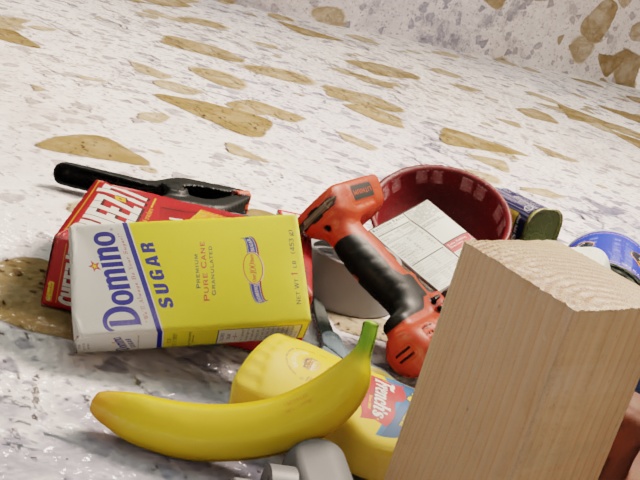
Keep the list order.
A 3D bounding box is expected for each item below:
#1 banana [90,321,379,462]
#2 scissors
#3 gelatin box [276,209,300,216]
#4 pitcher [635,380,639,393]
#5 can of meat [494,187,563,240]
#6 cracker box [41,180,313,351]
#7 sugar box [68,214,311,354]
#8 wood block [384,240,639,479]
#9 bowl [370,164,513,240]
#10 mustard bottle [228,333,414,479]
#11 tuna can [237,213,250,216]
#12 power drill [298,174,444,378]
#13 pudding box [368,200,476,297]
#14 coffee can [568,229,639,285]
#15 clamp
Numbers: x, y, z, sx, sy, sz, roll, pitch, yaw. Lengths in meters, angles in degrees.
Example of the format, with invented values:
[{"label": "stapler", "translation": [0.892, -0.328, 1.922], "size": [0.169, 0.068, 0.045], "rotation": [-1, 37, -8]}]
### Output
[{"label": "banana", "translation": [-0.049, 0.111, 0.701], "size": [0.198, 0.069, 0.037], "rotation": [-15, -13, -1]}, {"label": "scissors", "translation": [0.027, 0.097, 0.913], "size": [0.096, 0.016, 0.201], "rotation": [18, 18, 2]}, {"label": "gelatin box", "translation": [-0.008, 0.001, 1.144], "size": [0.073, 0.030, 0.089], "rotation": [11, 19, -17]}, {"label": "pitcher", "translation": [0.358, 0.132, 0.855], "size": [0.243, 0.145, 0.149], "rotation": [29, 41, 4]}, {"label": "can of meat", "translation": [0.221, -0.002, 1.233], "size": [0.057, 0.102, 0.084], "rotation": [0, 21, -38]}, {"label": "cracker box", "translation": [-0.114, 0.020, 0.931], "size": [0.213, 0.072, 0.164], "rotation": [14, 19, -4]}, {"label": "sugar box", "translation": [-0.101, 0.032, 0.815], "size": [0.176, 0.048, 0.093], "rotation": [-3, 66, -13]}, {"label": "wood block", "translation": [0.112, 0.111, 0.633], "size": [0.090, 0.206, 0.091], "rotation": [0, 24, -40]}, {"label": "bowl", "translation": [0.132, -0.012, 1.200], "size": [0.162, 0.055, 0.162], "rotation": [2, 46, -3]}, {"label": "mustard bottle", "translation": [0.036, 0.130, 0.755], "size": [0.192, 0.058, 0.096], "rotation": [21, 21, 15]}, {"label": "tuna can", "translation": [-0.077, 0.003, 1.074], "size": [0.086, 0.034, 0.086], "rotation": [14, 18, -5]}, {"label": "power drill", "translation": [0.076, 0.028, 0.973], "size": [0.188, 0.057, 0.184], "rotation": [51, 28, 12]}, {"label": "pudding box", "translation": [0.114, 0.016, 1.105], "size": [0.089, 0.039, 0.114], "rotation": [-28, 53, -29]}, {"label": "coffee can", "translation": [0.297, 0.054, 1.125], "size": [0.103, 0.103, 0.140], "rotation": [20, 19, 12]}, {"label": "clamp", "translation": [-0.157, -0.037, 1.122], "size": [0.209, 0.036, 0.165], "rotation": [4, 22, -34]}]
